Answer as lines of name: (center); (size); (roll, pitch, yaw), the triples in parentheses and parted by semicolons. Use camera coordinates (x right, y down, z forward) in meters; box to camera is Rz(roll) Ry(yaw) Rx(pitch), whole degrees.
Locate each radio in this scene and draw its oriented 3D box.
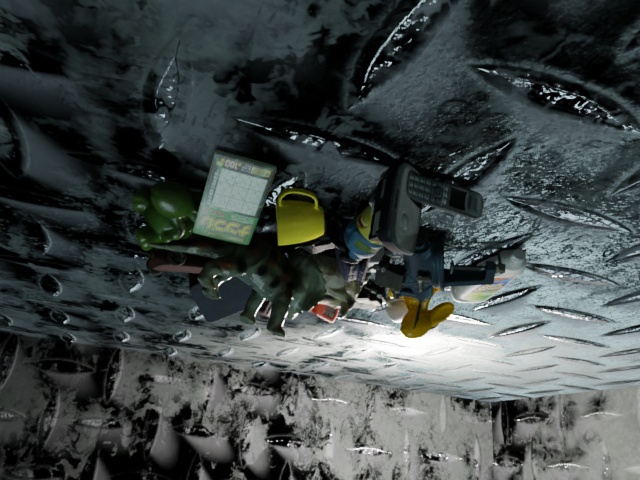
radio: (-0.185, 0.093, 1.258); (0.230, 0.073, 0.130); (-23, 129, 1)

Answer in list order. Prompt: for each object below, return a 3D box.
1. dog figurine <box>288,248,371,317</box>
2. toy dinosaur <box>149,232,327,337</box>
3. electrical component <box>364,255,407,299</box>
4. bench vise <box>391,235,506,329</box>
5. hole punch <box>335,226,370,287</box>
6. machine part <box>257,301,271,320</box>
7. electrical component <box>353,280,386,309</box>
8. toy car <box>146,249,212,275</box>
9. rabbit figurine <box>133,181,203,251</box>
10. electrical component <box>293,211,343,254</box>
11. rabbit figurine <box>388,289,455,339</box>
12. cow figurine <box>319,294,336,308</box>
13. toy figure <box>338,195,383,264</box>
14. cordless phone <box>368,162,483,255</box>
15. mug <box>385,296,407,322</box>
dog figurine: (0.013, 0.086, 1.313); (0.191, 0.121, 0.172); (30, 156, 5)
toy dinosaur: (-0.131, 0.058, 1.085); (0.131, 0.192, 0.404); (1, 145, 46)
electrical component: (0.139, 0.082, 1.136); (0.078, 0.045, 0.102); (26, 136, 17)
bench vise: (0.273, 0.075, 1.164); (0.241, 0.129, 0.223); (0, 131, 13)
hole punch: (0.067, 0.029, 1.152); (0.092, 0.116, 0.142); (13, 158, 4)
machine part: (-0.187, 0.177, 1.554); (0.179, 0.056, 0.179); (27, 168, 6)
electrical component: (0.114, 0.153, 1.503); (0.134, 0.058, 0.114); (-4, 158, 20)
toy car: (-0.257, 0.046, 1.108); (0.202, 0.053, 0.089); (8, 155, -45)
rabbit figurine: (-0.272, -0.051, 1.014); (0.159, 0.121, 0.170); (5, 161, -17)
electrical component: (-0.013, -0.013, 1.115); (0.119, 0.075, 0.047); (-5, 157, 30)
rabbit figurine: (0.250, 0.172, 1.373); (0.162, 0.173, 0.122); (16, 151, -13)
cow figurine: (-0.009, 0.132, 1.390); (0.195, 0.127, 0.085); (17, 152, -32)
toy figure: (0.105, -0.024, 1.017); (0.089, 0.082, 0.180); (-3, 144, -38)
cordless phone: (0.184, -0.039, 0.905); (0.184, 0.146, 0.088); (14, 163, -11)
mug: (0.242, 0.174, 1.511); (0.107, 0.081, 0.109); (-26, 138, 31)
